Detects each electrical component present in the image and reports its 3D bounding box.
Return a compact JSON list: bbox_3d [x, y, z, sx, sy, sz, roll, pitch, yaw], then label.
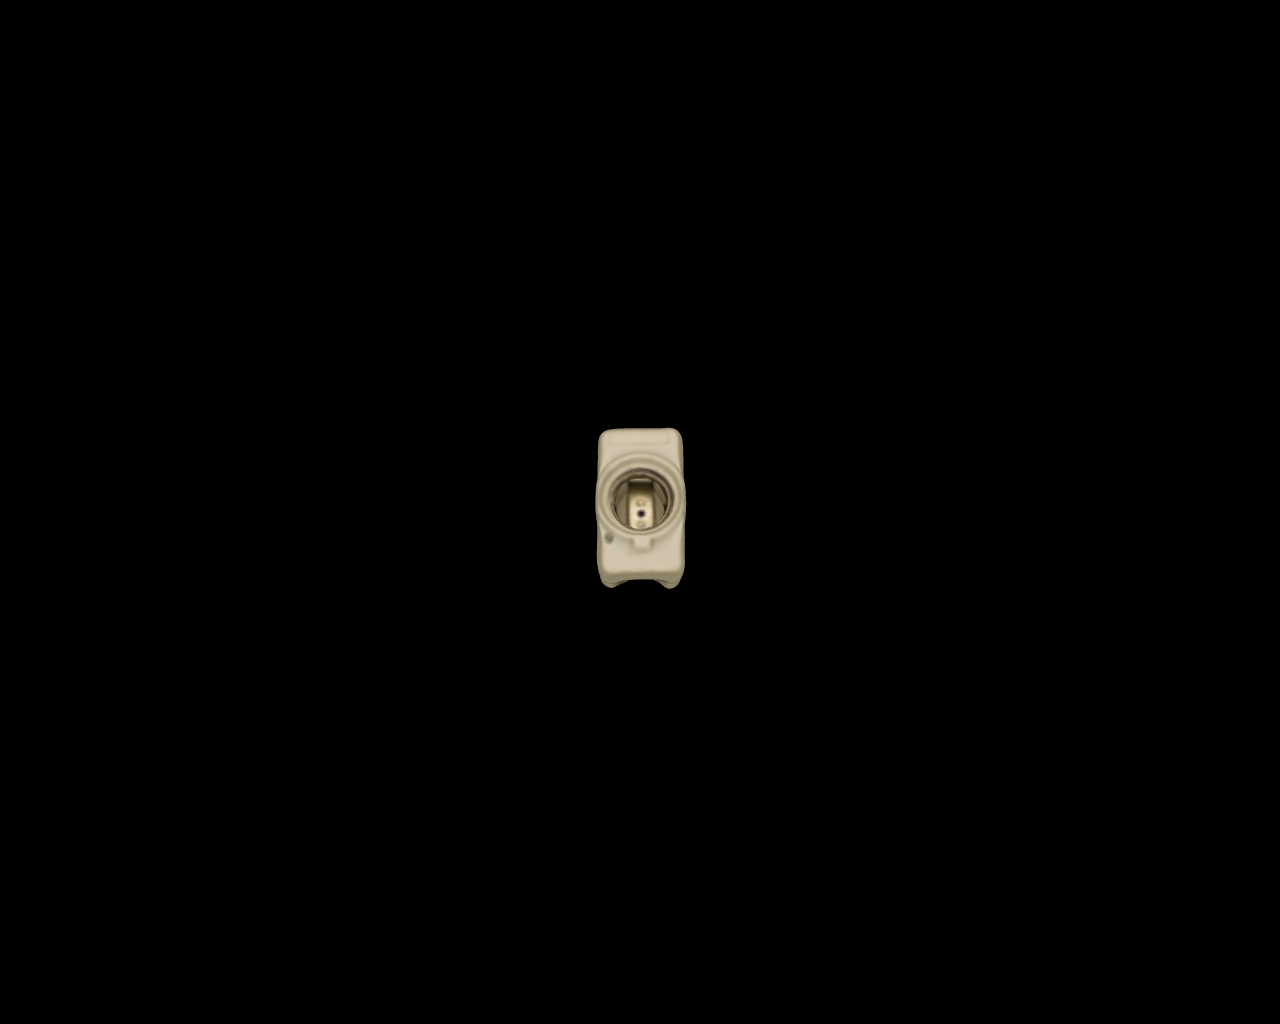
[{"bbox_3d":[0.001,-0.003,0.650,0.050,0.089,0.055,0,-15,0],"label":"electrical component"}]
